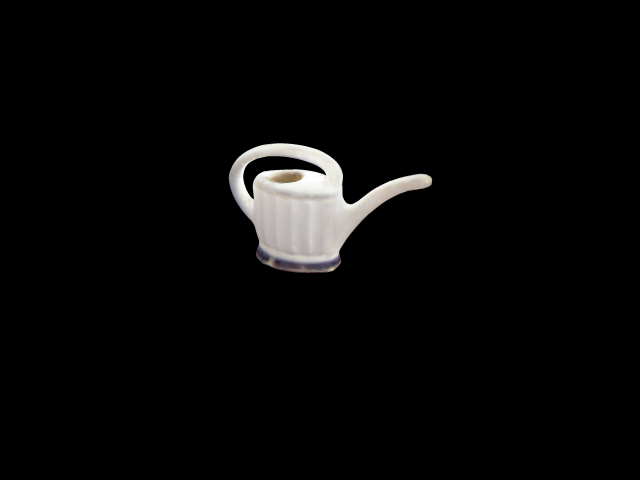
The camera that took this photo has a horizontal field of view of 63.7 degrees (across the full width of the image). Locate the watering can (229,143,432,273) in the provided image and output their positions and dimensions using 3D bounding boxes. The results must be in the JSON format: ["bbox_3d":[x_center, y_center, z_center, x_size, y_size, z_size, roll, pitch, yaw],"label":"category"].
[{"bbox_3d":[0.003,-0.043,0.850,0.348,0.220,0.106,12,30,21],"label":"watering can"}]
